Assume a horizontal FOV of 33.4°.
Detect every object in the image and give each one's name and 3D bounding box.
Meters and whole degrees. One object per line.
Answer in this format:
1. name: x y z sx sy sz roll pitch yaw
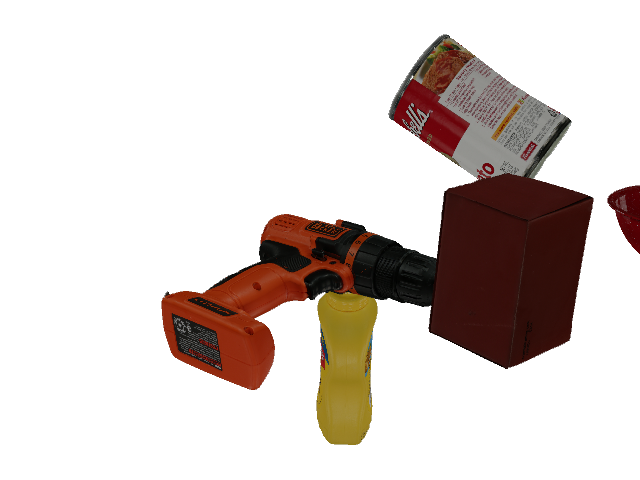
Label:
1. foam brick: 0.091 0.013 0.516 0.052 0.078 0.051 -16 30 -40
2. soup can: 0.106 -0.081 0.711 0.102 0.068 0.068 36 7 10
3. bowl: 0.359 -0.010 1.034 0.162 0.055 0.162 0 18 0
4. power drill: -0.015 0.044 0.837 0.185 0.057 0.187 14 32 38
5. mustard bottle: 0.026 0.105 1.050 0.058 0.192 0.096 3 37 2
